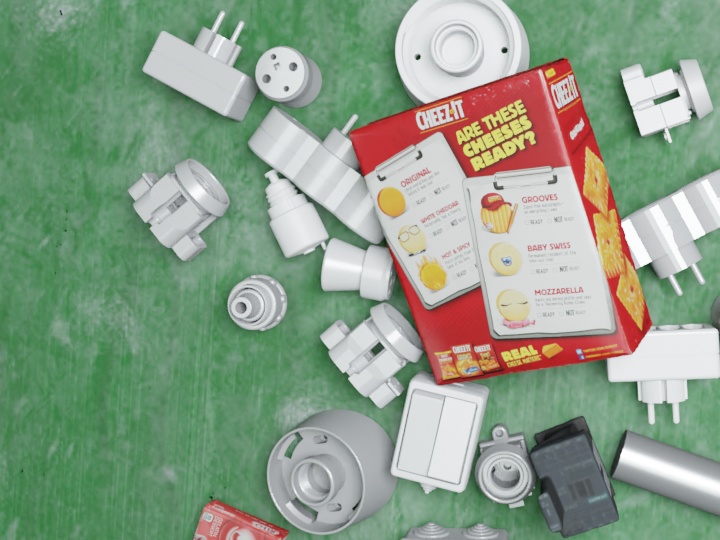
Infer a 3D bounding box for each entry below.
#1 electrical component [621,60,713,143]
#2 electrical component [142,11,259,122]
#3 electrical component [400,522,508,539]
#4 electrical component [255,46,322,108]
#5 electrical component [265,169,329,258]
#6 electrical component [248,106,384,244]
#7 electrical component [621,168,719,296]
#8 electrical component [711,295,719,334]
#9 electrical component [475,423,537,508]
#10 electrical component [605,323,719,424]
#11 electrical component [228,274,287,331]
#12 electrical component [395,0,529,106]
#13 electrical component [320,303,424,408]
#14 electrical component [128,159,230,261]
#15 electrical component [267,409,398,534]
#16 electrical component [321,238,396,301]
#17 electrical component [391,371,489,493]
[{"bbox_3d":[0.240,-0.133,0.833,0.055,0.048,0.066,-19,89,19],"label":"electrical component"},{"bbox_3d":[-0.123,-0.178,0.898,0.083,0.047,0.075,29,96,9],"label":"electrical component"},{"bbox_3d":[0.079,0.258,0.879,0.100,0.048,0.099,-1,92,11],"label":"electrical component"},{"bbox_3d":[-0.059,-0.158,0.882,0.045,0.055,0.045,1,93,11],"label":"electrical component"},{"bbox_3d":[-0.057,-0.046,0.895,0.040,0.040,0.078,-26,88,11],"label":"electrical component"},{"bbox_3d":[-0.017,-0.091,0.879,0.138,0.052,0.073,38,99,7],"label":"electrical component"},{"bbox_3d":[0.240,-0.017,0.834,0.138,0.052,0.073,-28,87,11],"label":"electrical component"},{"bbox_3d":[0.296,0.037,0.824,0.045,0.055,0.045,1,93,11],"label":"electrical component"},{"bbox_3d":[0.118,0.160,0.864,0.048,0.055,0.066,-14,90,11],"label":"electrical component"},{"bbox_3d":[0.236,0.083,0.842,0.083,0.047,0.075,-3,92,11],"label":"electrical component"},{"bbox_3d":[-0.090,0.029,0.893,0.048,0.062,0.048,1,93,11],"label":"electrical component"},{"bbox_3d":[0.079,-0.173,0.852,0.108,0.060,0.108,0,93,10],"label":"electrical component"},{"bbox_3d":[0.015,0.064,0.878,0.057,0.058,0.078,-41,85,13],"label":"electrical component"},{"bbox_3d":[-0.148,-0.056,0.903,0.057,0.058,0.078,-39,85,13],"label":"electrical component"},{"bbox_3d":[-0.025,0.169,0.899,0.099,0.064,0.099,3,96,24],"label":"electrical component"},{"bbox_3d":[0.000,0.000,0.884,0.055,0.045,0.045,10,95,9],"label":"electrical component"},{"bbox_3d":[0.063,0.137,0.870,0.062,0.061,0.096,13,95,10],"label":"electrical component"}]
